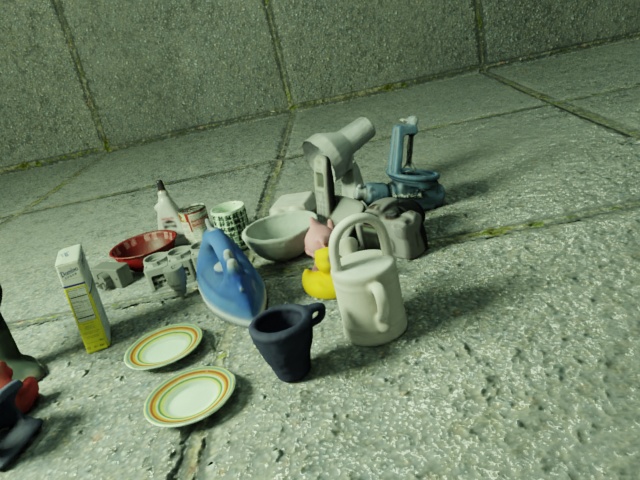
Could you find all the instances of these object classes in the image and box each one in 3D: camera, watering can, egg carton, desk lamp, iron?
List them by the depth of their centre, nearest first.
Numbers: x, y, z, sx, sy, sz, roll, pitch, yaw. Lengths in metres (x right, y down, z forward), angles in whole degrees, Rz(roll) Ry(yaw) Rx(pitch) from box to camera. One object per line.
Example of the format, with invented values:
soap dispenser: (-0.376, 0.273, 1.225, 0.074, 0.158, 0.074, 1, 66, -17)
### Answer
watering can: (0.063, 0.050, 0.863, 0.101, 0.194, 0.172, -26, 25, -29)
iron: (-0.168, 0.052, 1.059, 0.119, 0.142, 0.257, -20, 23, -17)
camera: (0.160, -0.038, 1.151, 0.137, 0.101, 0.142, -29, 27, -35)
egg carton: (-0.061, -0.067, 1.390, 0.107, 0.069, 0.150, -6, 23, 16)
desk lamp: (0.075, -0.180, 1.395, 0.204, 0.214, 0.117, -23, 24, -24)

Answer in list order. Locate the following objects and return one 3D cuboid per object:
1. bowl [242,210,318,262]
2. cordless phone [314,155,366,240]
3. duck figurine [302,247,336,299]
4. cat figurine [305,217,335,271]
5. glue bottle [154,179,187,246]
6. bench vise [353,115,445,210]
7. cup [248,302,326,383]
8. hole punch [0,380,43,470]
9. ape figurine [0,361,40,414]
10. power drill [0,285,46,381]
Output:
bowl: (-0.078, 0.000, 1.228, 0.167, 0.075, 0.167, -11, 22, 5)
cordless phone: (0.033, -0.087, 1.228, 0.094, 0.185, 0.147, -25, 25, -28)
duck figurine: (0.013, 0.054, 1.028, 0.104, 0.086, 0.078, -1, 24, 26)
cat figurine: (0.010, 0.004, 1.109, 0.067, 0.118, 0.128, -4, 23, 21)
glue bottle: (-0.377, -0.069, 1.431, 0.078, 0.173, 0.037, -10, 22, 8)
bench vise: (0.174, -0.149, 1.255, 0.208, 0.220, 0.121, -26, 25, -30)
cup: (-0.036, 0.146, 0.817, 0.118, 0.095, 0.091, -24, 24, -26)
hole punch: (-0.463, 0.257, 0.790, 0.101, 0.091, 0.108, -8, 22, 12)
ape figurine: (-0.482, 0.225, 0.877, 0.077, 0.092, 0.076, -9, 22, 11)
power drill: (-0.537, 0.145, 0.948, 0.076, 0.209, 0.228, -29, 27, -34)
